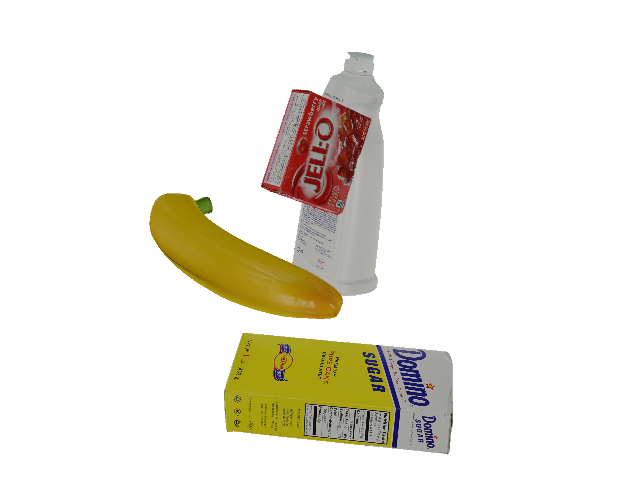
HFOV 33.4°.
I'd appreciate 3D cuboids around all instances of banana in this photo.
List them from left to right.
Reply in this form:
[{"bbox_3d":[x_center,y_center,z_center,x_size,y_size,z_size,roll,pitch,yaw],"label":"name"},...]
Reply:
[{"bbox_3d":[-0.062,0.004,0.682,0.069,0.037,0.198,-13,28,-27],"label":"banana"}]

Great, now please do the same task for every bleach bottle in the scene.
[{"bbox_3d":[0.030,-0.074,1.149,0.067,0.251,0.103,-7,24,-39],"label":"bleach bottle"}]

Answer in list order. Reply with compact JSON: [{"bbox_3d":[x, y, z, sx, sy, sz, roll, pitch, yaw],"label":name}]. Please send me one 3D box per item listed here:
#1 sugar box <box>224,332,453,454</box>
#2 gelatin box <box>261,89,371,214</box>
[{"bbox_3d":[0.017,0.119,0.853,0.176,0.048,0.093,2,26,5],"label":"sugar box"},{"bbox_3d":[-0.002,-0.074,0.902,0.073,0.089,0.030,18,-1,-40],"label":"gelatin box"}]
